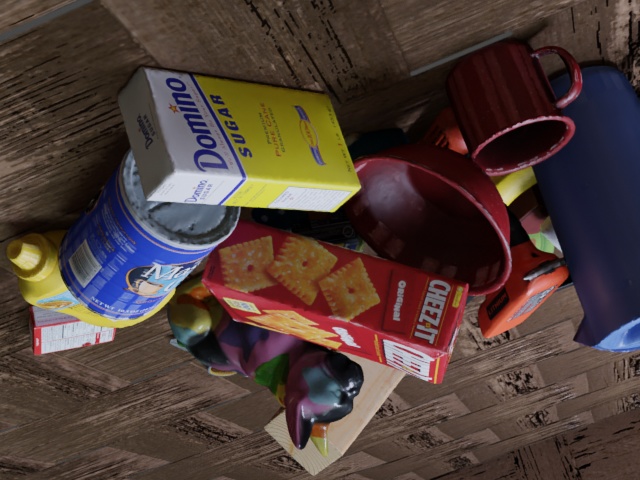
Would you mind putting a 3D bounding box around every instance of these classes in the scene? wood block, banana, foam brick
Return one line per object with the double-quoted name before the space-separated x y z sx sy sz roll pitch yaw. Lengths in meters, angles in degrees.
"wood block" 0.034 0.189 1.371 0.205 0.090 0.091 -46 179 -38
"banana" 0.208 -0.054 1.083 0.198 0.069 0.037 -44 -174 14
"foam brick" 0.225 -0.044 1.143 0.051 0.053 0.078 -6 157 -26

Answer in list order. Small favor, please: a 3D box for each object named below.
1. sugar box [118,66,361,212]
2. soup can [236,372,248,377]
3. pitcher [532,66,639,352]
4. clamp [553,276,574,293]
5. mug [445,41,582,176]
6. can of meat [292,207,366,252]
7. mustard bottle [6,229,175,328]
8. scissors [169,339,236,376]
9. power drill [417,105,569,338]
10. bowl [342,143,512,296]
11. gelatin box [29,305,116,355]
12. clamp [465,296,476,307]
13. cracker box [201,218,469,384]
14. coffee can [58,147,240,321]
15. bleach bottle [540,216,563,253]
"sugar box" -0.058 -0.073 0.804 0.175 0.093 0.048 3 149 -42
"soup can" -0.061 0.142 1.350 0.069 0.068 0.102 -30 155 28
"pitcher" 0.274 -0.034 0.946 0.149 0.243 0.145 -12 158 -15
"clamp" 0.316 0.025 1.239 0.171 0.039 0.120 -11 158 -36
"mug" 0.162 -0.116 0.882 0.093 0.081 0.117 7 148 -46
"can of meat" -0.007 0.001 1.071 0.083 0.057 0.102 -10 156 -13
"mustard bottle" -0.220 0.033 0.980 0.096 0.058 0.191 -23 158 16
"scissors" -0.123 0.140 1.370 0.096 0.016 0.201 -19 159 1
"power drill" 0.133 -0.007 0.985 0.057 0.188 0.185 -23 161 -28
"bowl" 0.097 -0.027 0.887 0.055 0.162 0.162 -52 174 -27
"gelatin box" -0.259 0.087 1.120 0.089 0.030 0.073 -10 155 -19
"clamp" 0.192 0.040 1.339 0.210 0.036 0.164 -34 152 31
"cracker box" 0.016 0.057 0.944 0.214 0.072 0.164 17 167 10
"coffee can" -0.143 -0.008 0.881 0.102 0.103 0.141 -1 153 -36
"bleach bottle" 0.329 -0.078 1.056 0.251 0.068 0.102 -46 168 10
